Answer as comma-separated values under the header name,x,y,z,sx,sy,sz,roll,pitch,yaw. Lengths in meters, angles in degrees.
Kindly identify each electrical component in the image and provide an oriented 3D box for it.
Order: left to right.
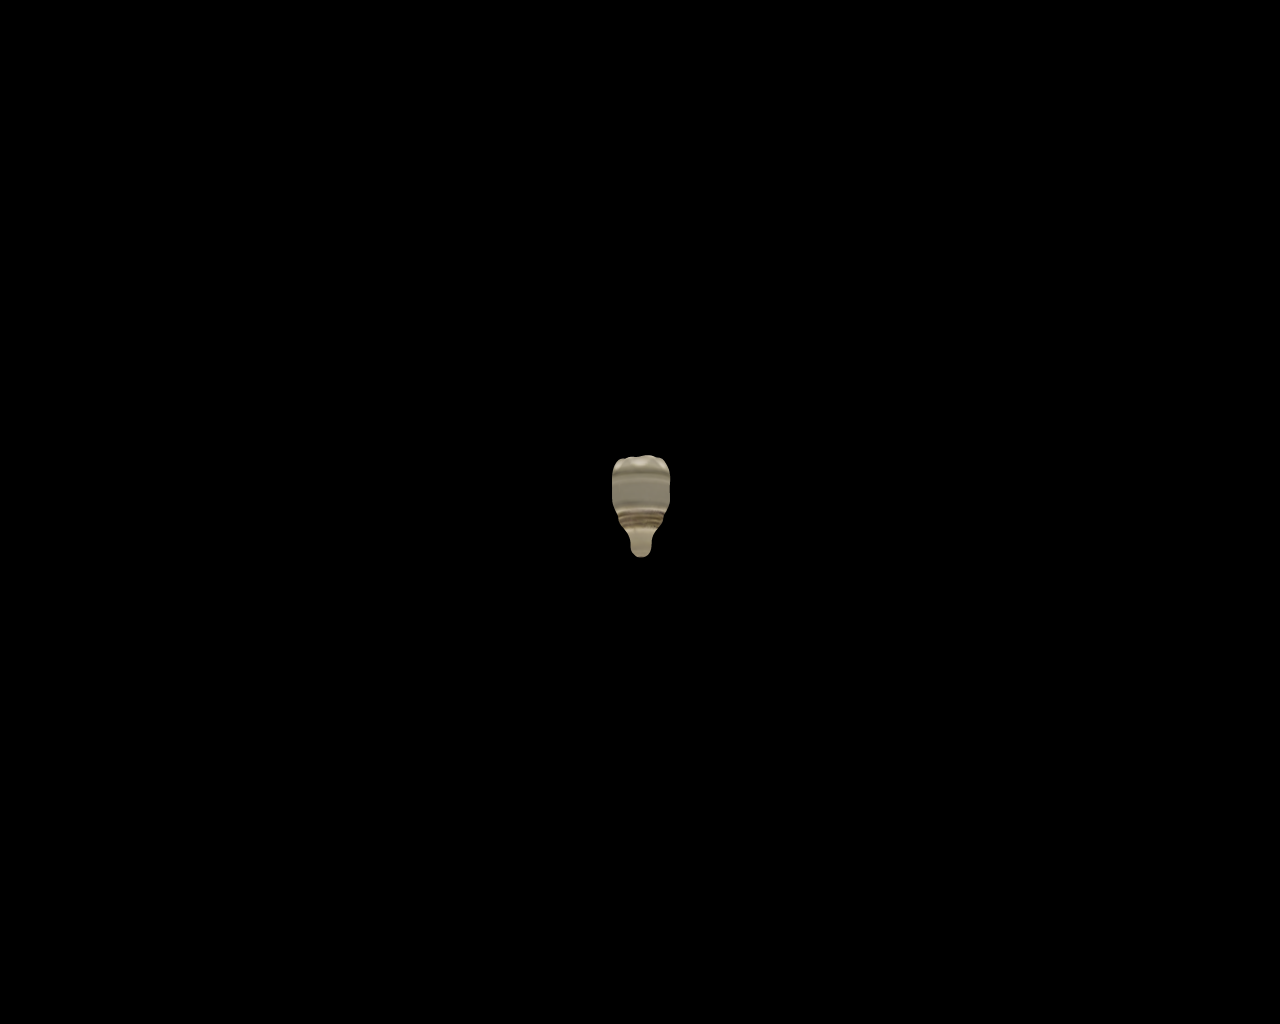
name,x,y,z,sx,sy,sz,roll,pitch,yaw
electrical component,0.001,-0.003,0.650,0.035,0.061,0.035,0,-7,0
